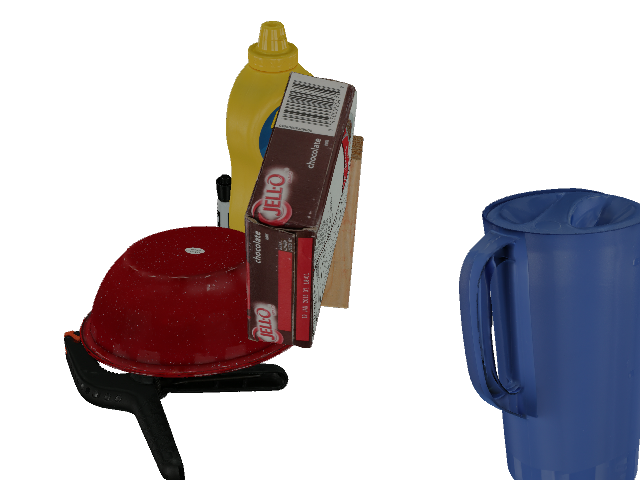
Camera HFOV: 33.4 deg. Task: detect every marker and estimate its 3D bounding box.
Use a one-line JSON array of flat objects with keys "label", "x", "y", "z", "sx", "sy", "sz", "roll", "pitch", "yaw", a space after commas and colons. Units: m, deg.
[{"label": "marker", "x": -0.101, "y": -0.020, "z": 1.138, "sx": 0.020, "sy": 0.121, "sz": 0.020, "roll": 2, "pitch": 41, "yaw": -2}]

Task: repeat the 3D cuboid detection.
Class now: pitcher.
[{"label": "pitcher", "x": 0.194, "y": 0.087, "z": 0.868, "sx": 0.149, "sy": 0.243, "sz": 0.145, "roll": -1, "pitch": 17, "yaw": 12}]

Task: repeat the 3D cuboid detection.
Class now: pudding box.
[{"label": "pudding box", "x": -0.010, "y": -0.016, "z": 0.546, "sx": 0.039, "sy": 0.113, "sz": 0.090, "roll": 11, "pitch": -43, "yaw": 6}]

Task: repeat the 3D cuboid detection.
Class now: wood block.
[{"label": "wood block", "x": 0.002, "y": -0.027, "z": 1.378, "sx": 0.090, "sy": 0.206, "sz": 0.090, "roll": 5, "pitch": 25, "yaw": 1}]

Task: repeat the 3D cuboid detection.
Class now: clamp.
[{"label": "clamp", "x": -0.146, "y": 0.127, "z": 0.976, "sx": 0.210, "sy": 0.036, "sz": 0.164, "roll": 25, "pitch": 37, "yaw": 31}]

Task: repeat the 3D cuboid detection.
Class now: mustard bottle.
[{"label": "mustard bottle", "x": -0.039, "y": -0.091, "z": 0.900, "sx": 0.058, "sy": 0.192, "sz": 0.096, "roll": 22, "pitch": 38, "yaw": 33}]

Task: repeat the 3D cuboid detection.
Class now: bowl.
[{"label": "bowl", "x": -0.086, "y": 0.032, "z": 0.732, "sx": 0.162, "sy": 0.055, "sz": 0.162, "roll": -2, "pitch": 22, "yaw": 1}]
